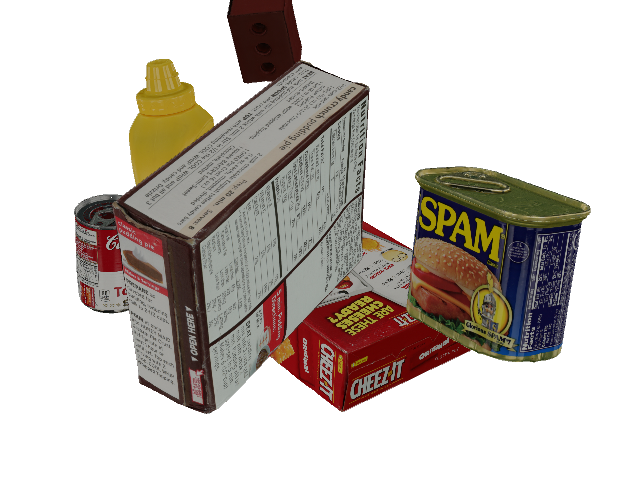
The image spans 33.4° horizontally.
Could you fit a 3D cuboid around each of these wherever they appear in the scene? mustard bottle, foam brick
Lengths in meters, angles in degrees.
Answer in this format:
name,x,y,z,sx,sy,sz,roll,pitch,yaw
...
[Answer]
name,x,y,z,sx,sy,sz,roll,pitch,yaw
mustard bottle,-0.101,-0.038,0.781,0.058,0.191,0.096,-1,25,17
foam brick,-0.050,-0.188,0.964,0.053,0.051,0.078,-4,-43,9

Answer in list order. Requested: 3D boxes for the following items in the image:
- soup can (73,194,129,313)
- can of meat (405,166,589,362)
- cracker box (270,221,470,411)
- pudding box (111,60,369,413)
name,x,y,z,sx,sy,sz,roll,pitch,yaw
soup can,-0.212,0.014,1.078,0.068,0.102,0.068,3,29,-2
can of meat,0.094,0.012,0.592,0.057,0.084,0.102,-7,21,-32
cracker box,0.014,0.054,0.981,0.163,0.072,0.214,-20,37,-34
pudding box,-0.025,-0.003,0.406,0.039,0.090,0.113,22,45,24
